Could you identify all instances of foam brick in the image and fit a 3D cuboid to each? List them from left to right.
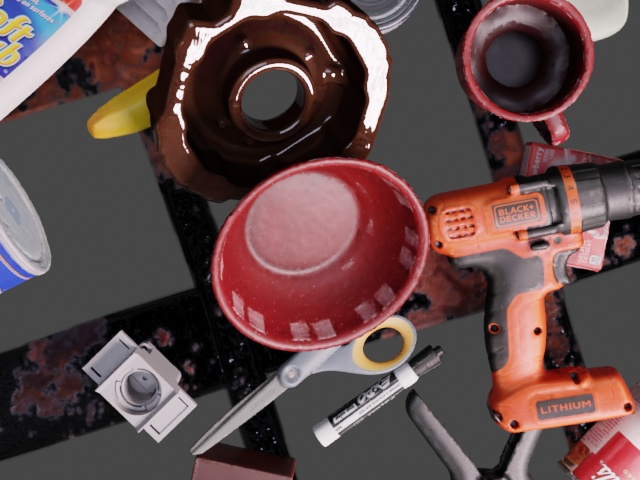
[{"bbox_3d":[-0.062,0.194,0.834,0.078,0.051,0.053,12,95,-2],"label":"foam brick"}]

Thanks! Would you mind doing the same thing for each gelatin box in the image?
[{"bbox_3d":[0.187,-0.026,0.824,0.073,0.030,0.089,11,96,-2],"label":"gelatin box"}]

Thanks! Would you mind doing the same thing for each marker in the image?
[{"bbox_3d":[0.048,0.121,0.844,0.121,0.020,0.020,-36,96,3],"label":"marker"}]

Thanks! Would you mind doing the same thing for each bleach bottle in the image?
[{"bbox_3d":[-0.211,-0.165,0.743,0.251,0.068,0.102,-36,98,23],"label":"bleach bottle"}]

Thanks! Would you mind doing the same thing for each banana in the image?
[{"bbox_3d":[-0.089,-0.141,0.791,0.198,0.069,0.037,-45,52,12],"label":"banana"}]

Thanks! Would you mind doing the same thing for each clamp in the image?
[{"bbox_3d":[0.144,0.186,0.844,0.120,0.039,0.171,-15,96,4],"label":"clamp"}]

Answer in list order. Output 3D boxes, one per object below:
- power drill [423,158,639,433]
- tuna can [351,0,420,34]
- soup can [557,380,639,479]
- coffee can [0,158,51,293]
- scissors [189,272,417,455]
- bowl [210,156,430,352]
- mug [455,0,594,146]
[{"bbox_3d":[0.179,0.039,0.788,0.184,0.057,0.187,-10,94,6],"label":"power drill"},{"bbox_3d":[0.036,-0.197,0.800,0.086,0.034,0.086,0,96,-1],"label":"tuna can"},{"bbox_3d":[0.245,0.162,0.827,0.068,0.068,0.102,44,93,-5],"label":"soup can"},{"bbox_3d":[-0.285,0.008,0.784,0.140,0.103,0.103,-26,96,2],"label":"coffee can"},{"bbox_3d":[-0.003,0.109,0.826,0.096,0.016,0.201,37,84,-9],"label":"scissors"},{"bbox_3d":[-0.005,0.001,0.774,0.162,0.055,0.162,-9,123,-14],"label":"bowl"},{"bbox_3d":[0.151,-0.123,0.786,0.093,0.081,0.117,-30,96,3],"label":"mug"}]
